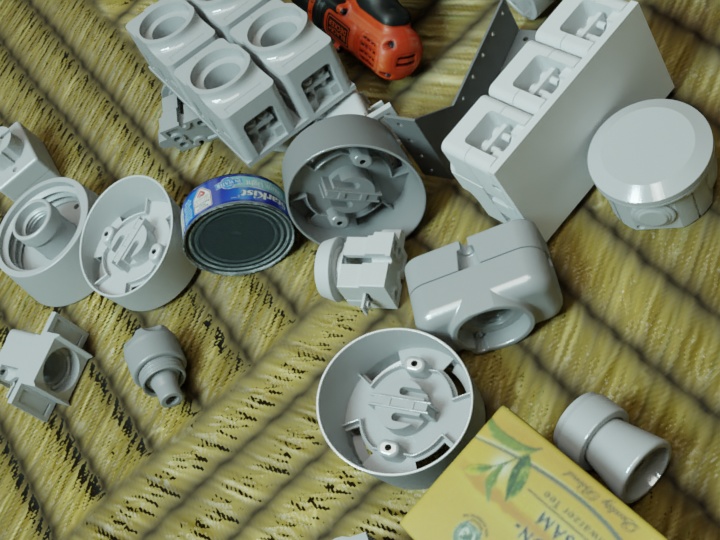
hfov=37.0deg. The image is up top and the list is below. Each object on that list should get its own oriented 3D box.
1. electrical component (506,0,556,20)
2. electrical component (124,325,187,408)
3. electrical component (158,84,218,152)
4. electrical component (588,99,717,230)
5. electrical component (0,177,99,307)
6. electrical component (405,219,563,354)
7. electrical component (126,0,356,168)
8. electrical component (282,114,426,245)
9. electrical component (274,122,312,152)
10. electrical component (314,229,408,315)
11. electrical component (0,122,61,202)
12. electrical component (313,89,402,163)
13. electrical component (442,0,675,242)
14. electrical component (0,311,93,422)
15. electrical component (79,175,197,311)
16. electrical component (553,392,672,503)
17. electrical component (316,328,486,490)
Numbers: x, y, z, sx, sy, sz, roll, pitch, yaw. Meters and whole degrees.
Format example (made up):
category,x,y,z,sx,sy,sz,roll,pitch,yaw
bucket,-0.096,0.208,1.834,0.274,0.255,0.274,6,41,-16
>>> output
category,x,y,z,sx,sy,sz,roll,pitch,yaw
electrical component,0.137,-0.232,0.839,0.047,0.055,0.055,-40,51,-3
electrical component,-0.152,0.076,0.818,0.043,0.043,0.062,-35,53,6
electrical component,-0.149,-0.142,0.946,0.066,0.048,0.055,-18,63,18
electrical component,0.196,-0.068,0.712,0.080,0.051,0.080,-13,57,21
electrical component,-0.265,-0.029,0.929,0.108,0.060,0.108,-14,57,21
electrical component,0.083,0.015,0.721,0.095,0.053,0.059,-21,54,16
electrical component,-0.103,-0.177,0.873,0.105,0.060,0.186,-38,48,-9
electrical component,-0.007,-0.063,0.791,0.099,0.099,0.064,-29,46,10
electrical component,-0.064,-0.142,0.900,0.077,0.043,0.079,13,69,33
electrical component,0.000,0.000,0.781,0.055,0.048,0.066,2,63,20
electrical component,-0.327,-0.107,0.999,0.047,0.076,0.065,-39,51,2
electrical component,-0.006,-0.105,0.849,0.081,0.042,0.063,-30,49,9
electrical component,0.135,-0.107,0.740,0.150,0.089,0.062,-50,46,-6
electrical component,-0.262,0.077,0.877,0.064,0.042,0.081,8,66,33
electrical component,-0.180,-0.019,0.876,0.099,0.064,0.099,-13,57,21
electrical component,0.149,0.104,0.638,0.045,0.045,0.055,-48,51,-5
electrical component,0.029,0.091,0.698,0.099,0.064,0.099,-14,57,21
